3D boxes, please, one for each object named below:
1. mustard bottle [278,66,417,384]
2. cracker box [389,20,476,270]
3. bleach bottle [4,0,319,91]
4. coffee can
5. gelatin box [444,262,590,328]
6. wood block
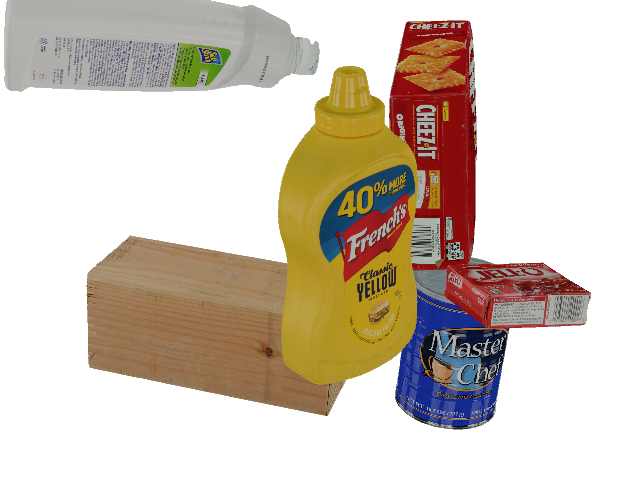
[{"bbox_3d":[0.018,-0.012,0.650,0.096,0.192,0.058,-22,34,-34],"label":"mustard bottle"},{"bbox_3d":[0.107,-0.093,0.974,0.072,0.164,0.213,0,27,10],"label":"cracker box"},{"bbox_3d":[-0.127,-0.158,0.876,0.250,0.068,0.103,4,-26,-14],"label":"bleach bottle"},{"bbox_3d":[0.132,0.098,1.049,0.103,0.140,0.103,5,23,-2],"label":"coffee can"},{"bbox_3d":[0.151,0.041,0.827,0.089,0.030,0.073,0,17,-19],"label":"gelatin box"},{"bbox_3d":[-0.080,0.068,0.883,0.206,0.091,0.090,10,24,12],"label":"wood block"}]
